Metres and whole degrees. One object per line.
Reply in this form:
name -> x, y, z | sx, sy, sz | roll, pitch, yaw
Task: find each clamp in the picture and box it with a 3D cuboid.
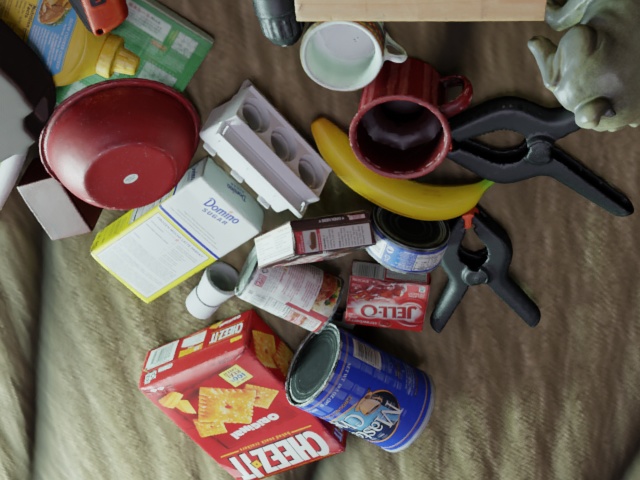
clamp -> 0.216, -0.102, 1.019 | 0.210, 0.036, 0.165 | 8, 130, 2
clamp -> 0.159, 0.036, 1.143 | 0.120, 0.039, 0.171 | -15, 121, 13

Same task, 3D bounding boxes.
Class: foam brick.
foam brick -> -0.273, -0.047, 1.129 | 0.053, 0.051, 0.078 | -11, 127, 19

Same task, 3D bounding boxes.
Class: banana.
banana -> 0.077, -0.062, 1.068 | 0.197, 0.037, 0.069 | 17, 86, -9

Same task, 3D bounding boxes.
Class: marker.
marker -> -0.019, 0.078, 1.217 | 0.121, 0.020, 0.020 | 15, 130, -4

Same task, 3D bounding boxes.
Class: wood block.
wood block -> 0.084, -0.240, 0.888 | 0.206, 0.090, 0.091 | 2, 129, 7

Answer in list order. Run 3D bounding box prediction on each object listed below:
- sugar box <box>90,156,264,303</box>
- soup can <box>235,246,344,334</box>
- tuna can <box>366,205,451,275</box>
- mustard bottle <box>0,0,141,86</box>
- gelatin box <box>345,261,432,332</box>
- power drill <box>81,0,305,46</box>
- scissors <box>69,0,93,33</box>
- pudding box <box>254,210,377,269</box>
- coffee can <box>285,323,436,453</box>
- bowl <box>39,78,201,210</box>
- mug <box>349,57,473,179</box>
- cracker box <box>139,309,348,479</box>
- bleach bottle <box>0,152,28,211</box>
sugar box -> -0.154, -0.009, 1.149 | 0.176, 0.048, 0.093 | -32, 120, 26
soup can -> -0.034, 0.051, 1.165 | 0.102, 0.068, 0.069 | 26, 129, -12
tuna can -> 0.089, -0.005, 1.087 | 0.086, 0.086, 0.034 | 15, 129, -4
mustard bottle -> -0.258, -0.196, 0.983 | 0.191, 0.058, 0.096 | 22, 108, -3
gelatin box -> 0.075, 0.064, 1.183 | 0.089, 0.030, 0.073 | 7, 131, 3
power drill -> -0.115, -0.237, 0.922 | 0.187, 0.057, 0.184 | -14, 121, 2
scissors -> -0.266, -0.270, 0.933 | 0.096, 0.016, 0.202 | -5, 114, 24
pudding box -> -0.007, 0.001, 1.082 | 0.089, 0.039, 0.114 | -9, 173, -22
coffee can -> 0.046, 0.169, 1.219 | 0.140, 0.103, 0.103 | 29, 128, -24
bowl -> -0.190, -0.080, 1.047 | 0.162, 0.055, 0.162 | -12, 142, -10
mug -> 0.087, -0.122, 0.992 | 0.117, 0.081, 0.093 | -23, 123, 25
cracker box -> -0.089, 0.197, 1.293 | 0.164, 0.072, 0.213 | -23, 124, 26
bleach bottle -> -0.342, -0.092, 1.096 | 0.102, 0.068, 0.251 | 32, 125, -19
